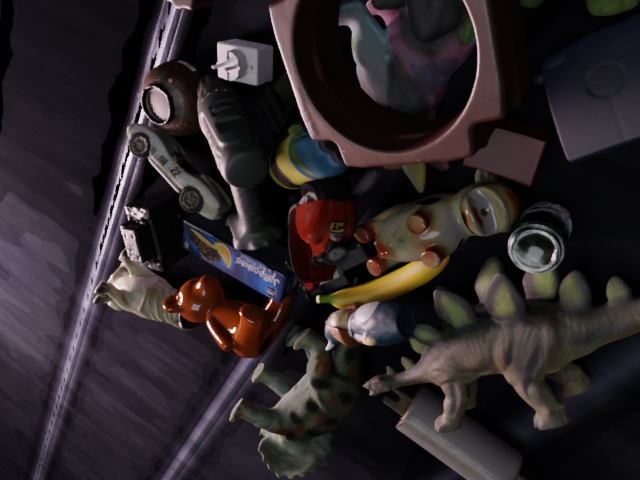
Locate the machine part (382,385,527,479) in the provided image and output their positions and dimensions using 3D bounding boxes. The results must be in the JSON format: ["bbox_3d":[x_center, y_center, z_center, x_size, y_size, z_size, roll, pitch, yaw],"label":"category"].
[{"bbox_3d":[0.202,0.292,0.785,0.243,0.079,0.079,32,127,14],"label":"machine part"}]

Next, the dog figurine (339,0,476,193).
[{"bbox_3d":[0.113,-0.167,0.584,0.192,0.108,0.219,-7,114,40],"label":"dog figurine"}]

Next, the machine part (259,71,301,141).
[{"bbox_3d":[-0.032,-0.199,0.688,0.139,0.039,0.084,-44,52,36],"label":"machine part"}]

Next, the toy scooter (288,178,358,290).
[{"bbox_3d":[-0.001,-0.002,0.688,0.184,0.075,0.135,166,102,-73],"label":"toy scooter"}]

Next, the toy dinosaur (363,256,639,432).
[{"bbox_3d":[0.244,0.121,0.654,0.472,0.105,0.198,-23,97,31],"label":"toy dinosaur"}]

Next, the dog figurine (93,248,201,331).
[{"bbox_3d":[-0.313,0.115,1.020,0.190,0.121,0.172,33,168,-10],"label":"dog figurine"}]

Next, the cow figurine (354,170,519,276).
[{"bbox_3d":[0.148,-0.022,0.641,0.195,0.127,0.085,-16,104,52],"label":"cow figurine"}]

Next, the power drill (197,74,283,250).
[{"bbox_3d":[-0.113,-0.104,0.749,0.232,0.086,0.207,-122,24,-51],"label":"power drill"}]

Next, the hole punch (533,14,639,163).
[{"bbox_3d":[0.277,-0.141,0.506,0.142,0.092,0.115,-20,98,41],"label":"hole punch"}]

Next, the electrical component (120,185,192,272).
[{"bbox_3d":[-0.260,-0.017,0.882,0.058,0.134,0.114,7,119,31],"label":"electrical component"}]

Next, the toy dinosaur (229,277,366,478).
[{"bbox_3d":[-0.004,0.248,0.875,0.192,0.131,0.404,37,120,-10],"label":"toy dinosaur"}]

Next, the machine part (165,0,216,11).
[{"bbox_3d":[-0.177,-0.388,0.686,0.180,0.056,0.179,16,122,27],"label":"machine part"}]

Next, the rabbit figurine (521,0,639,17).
[{"bbox_3d":[0.218,-0.255,0.428,0.121,0.170,0.159,27,126,17],"label":"rabbit figurine"}]

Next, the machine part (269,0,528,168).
[{"bbox_3d":[0.070,-0.172,0.476,0.201,0.087,0.201,1,123,38],"label":"machine part"}]

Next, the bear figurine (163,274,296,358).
[{"bbox_3d":[-0.156,0.104,0.894,0.196,0.120,0.131,34,124,20],"label":"bear figurine"}]

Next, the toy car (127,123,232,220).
[{"bbox_3d":[-0.222,-0.110,0.843,0.056,0.073,0.202,-44,86,12],"label":"toy car"}]

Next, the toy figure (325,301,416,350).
[{"bbox_3d":[0.057,0.113,0.722,0.155,0.064,0.057,-14,90,46],"label":"toy figure"}]

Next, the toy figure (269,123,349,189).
[{"bbox_3d":[-0.010,-0.110,0.666,0.082,0.089,0.180,69,163,-10],"label":"toy figure"}]

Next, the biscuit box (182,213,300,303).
[{"bbox_3d":[-0.125,0.021,0.861,0.203,0.063,0.059,27,127,19],"label":"biscuit box"}]

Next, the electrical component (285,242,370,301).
[{"bbox_3d":[0.017,0.031,0.781,0.119,0.048,0.074,-29,98,22],"label":"electrical component"}]
